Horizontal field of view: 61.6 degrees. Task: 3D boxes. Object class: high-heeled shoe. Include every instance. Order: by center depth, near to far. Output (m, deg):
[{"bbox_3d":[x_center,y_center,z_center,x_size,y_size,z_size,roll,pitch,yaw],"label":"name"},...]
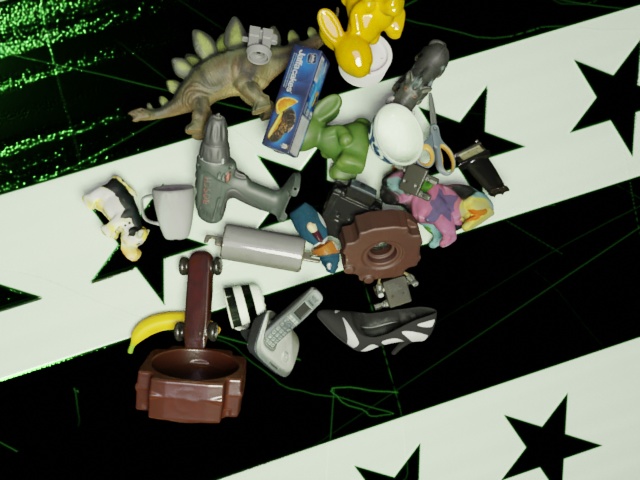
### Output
[{"bbox_3d":[0.128,0.165,1.140,0.248,0.086,0.145,27,113,-24],"label":"high-heeled shoe"}]

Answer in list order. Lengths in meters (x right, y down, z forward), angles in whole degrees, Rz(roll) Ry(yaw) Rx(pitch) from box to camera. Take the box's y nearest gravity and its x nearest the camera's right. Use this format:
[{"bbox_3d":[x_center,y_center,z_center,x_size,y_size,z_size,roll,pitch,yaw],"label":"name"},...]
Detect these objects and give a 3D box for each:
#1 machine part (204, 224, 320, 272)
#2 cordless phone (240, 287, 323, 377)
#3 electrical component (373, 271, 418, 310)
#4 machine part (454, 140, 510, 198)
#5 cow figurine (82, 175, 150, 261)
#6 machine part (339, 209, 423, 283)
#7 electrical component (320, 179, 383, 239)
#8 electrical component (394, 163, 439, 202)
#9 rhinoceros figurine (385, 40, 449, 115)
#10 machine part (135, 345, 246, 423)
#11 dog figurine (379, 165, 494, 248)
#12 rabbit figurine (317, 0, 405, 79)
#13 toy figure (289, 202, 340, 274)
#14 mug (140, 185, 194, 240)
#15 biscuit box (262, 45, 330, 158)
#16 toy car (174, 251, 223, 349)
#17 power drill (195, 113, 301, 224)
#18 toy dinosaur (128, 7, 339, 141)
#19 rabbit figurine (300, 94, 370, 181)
[{"bbox_3d":[-0.119,0.017,1.121,0.243,0.079,0.079,10,94,-5],"label":"machine part"},{"bbox_3d":[-0.057,0.182,1.116,0.184,0.089,0.146,-40,134,-3],"label":"cordless phone"},{"bbox_3d":[0.163,0.107,1.168,0.102,0.045,0.078,-11,95,-4],"label":"electrical component"},{"bbox_3d":[0.346,-0.149,1.144,0.084,0.039,0.139,-27,64,-8],"label":"machine part"},{"bbox_3d":[-0.399,-0.044,1.098,0.098,0.068,0.167,-35,98,-7],"label":"cow figurine"},{"bbox_3d":[0.123,0.015,1.092,0.179,0.056,0.179,-5,137,-5],"label":"machine part"},{"bbox_3d":[0.063,-0.060,1.112,0.115,0.058,0.134,21,124,-7],"label":"electrical component"},{"bbox_3d":[0.185,-0.118,1.067,0.094,0.021,0.063,27,108,11],"label":"electrical component"},{"bbox_3d":[0.201,-0.319,1.103,0.073,0.112,0.190,37,83,-9],"label":"rhinoceros figurine"},{"bbox_3d":[-0.251,0.283,1.069,0.201,0.201,0.087,8,97,-6],"label":"machine part"},{"bbox_3d":[0.235,-0.099,1.128,0.191,0.108,0.219,-34,94,-1],"label":"dog figurine"},{"bbox_3d":[0.074,-0.400,1.029,0.162,0.122,0.173,16,90,2],"label":"rabbit figurine"},{"bbox_3d":[-0.003,-0.002,1.085,0.058,0.064,0.154,-30,100,23],"label":"toy figure"},{"bbox_3d":[-0.308,-0.054,1.097,0.110,0.081,0.107,-6,104,-11],"label":"mug"},{"bbox_3d":[-0.046,-0.264,1.031,0.063,0.059,0.202,20,94,15],"label":"biscuit box"},{"bbox_3d":[-0.249,0.123,1.110,0.089,0.053,0.202,-2,76,4],"label":"toy car"},{"bbox_3d":[-0.146,-0.122,1.070,0.207,0.086,0.231,11,124,-19],"label":"power drill"},{"bbox_3d":[-0.156,-0.336,1.076,0.471,0.105,0.198,-21,92,-11],"label":"toy dinosaur"},{"bbox_3d":[0.015,-0.213,1.090,0.170,0.121,0.159,14,90,-7],"label":"rabbit figurine"}]
